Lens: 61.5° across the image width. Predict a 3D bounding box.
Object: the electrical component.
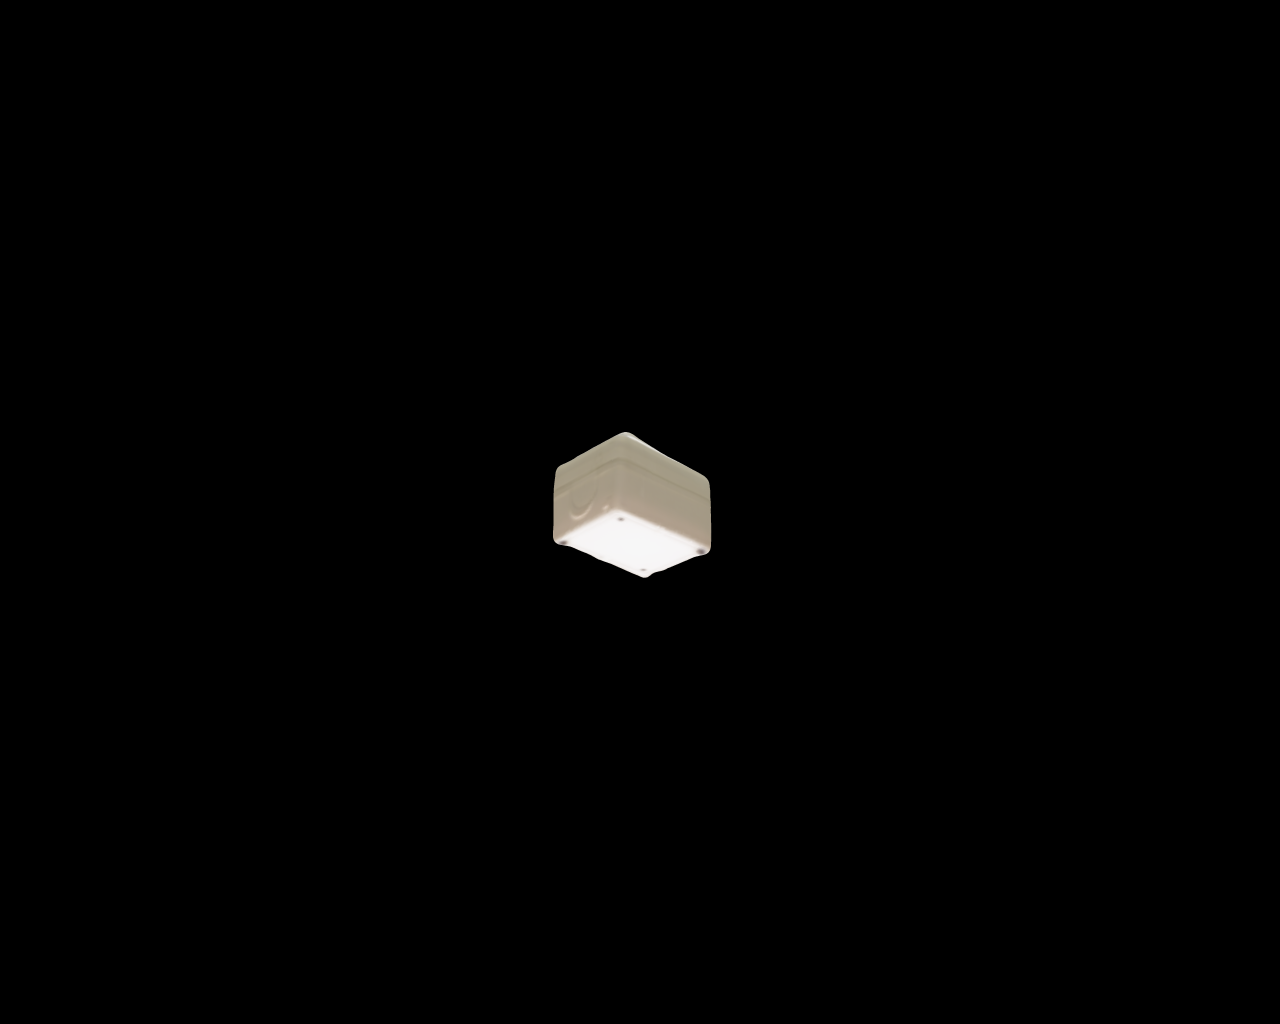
[{"bbox_3d":[0.001,-0.003,0.650,0.096,0.061,0.061,25,-37,-38],"label":"electrical component"}]
